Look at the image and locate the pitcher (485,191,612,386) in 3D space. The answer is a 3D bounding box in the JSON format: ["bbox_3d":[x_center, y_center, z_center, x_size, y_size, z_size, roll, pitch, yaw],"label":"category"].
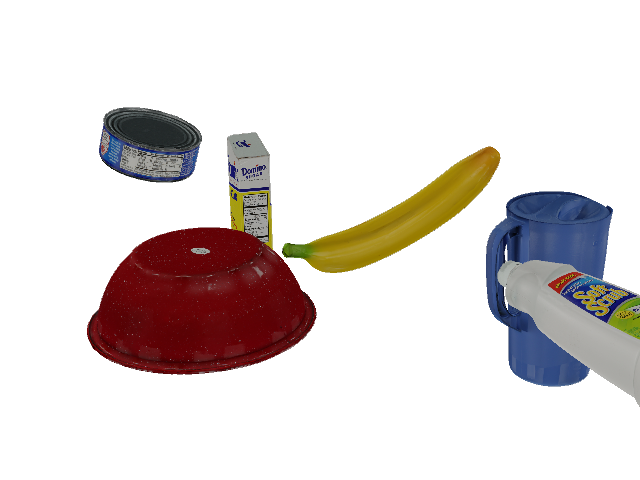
[{"bbox_3d":[0.297,0.066,1.398,0.149,0.243,0.144,5,21,15],"label":"pitcher"}]

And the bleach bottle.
[{"bbox_3d":[0.258,0.075,1.036,0.102,0.068,0.251,-17,26,-27],"label":"bleach bottle"}]

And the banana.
[{"bbox_3d":[0.067,-0.017,0.906,0.198,0.037,0.069,-27,-18,9],"label":"banana"}]

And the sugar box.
[{"bbox_3d":[-0.088,-0.037,1.328,0.048,0.176,0.093,-9,24,-11],"label":"sugar box"}]

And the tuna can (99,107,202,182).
[{"bbox_3d":[-0.148,-0.083,0.927,0.086,0.034,0.086,13,26,-7],"label":"tuna can"}]

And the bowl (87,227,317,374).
[{"bbox_3d":[-0.084,0.032,0.745,0.162,0.055,0.162,-2,21,1],"label":"bowl"}]
